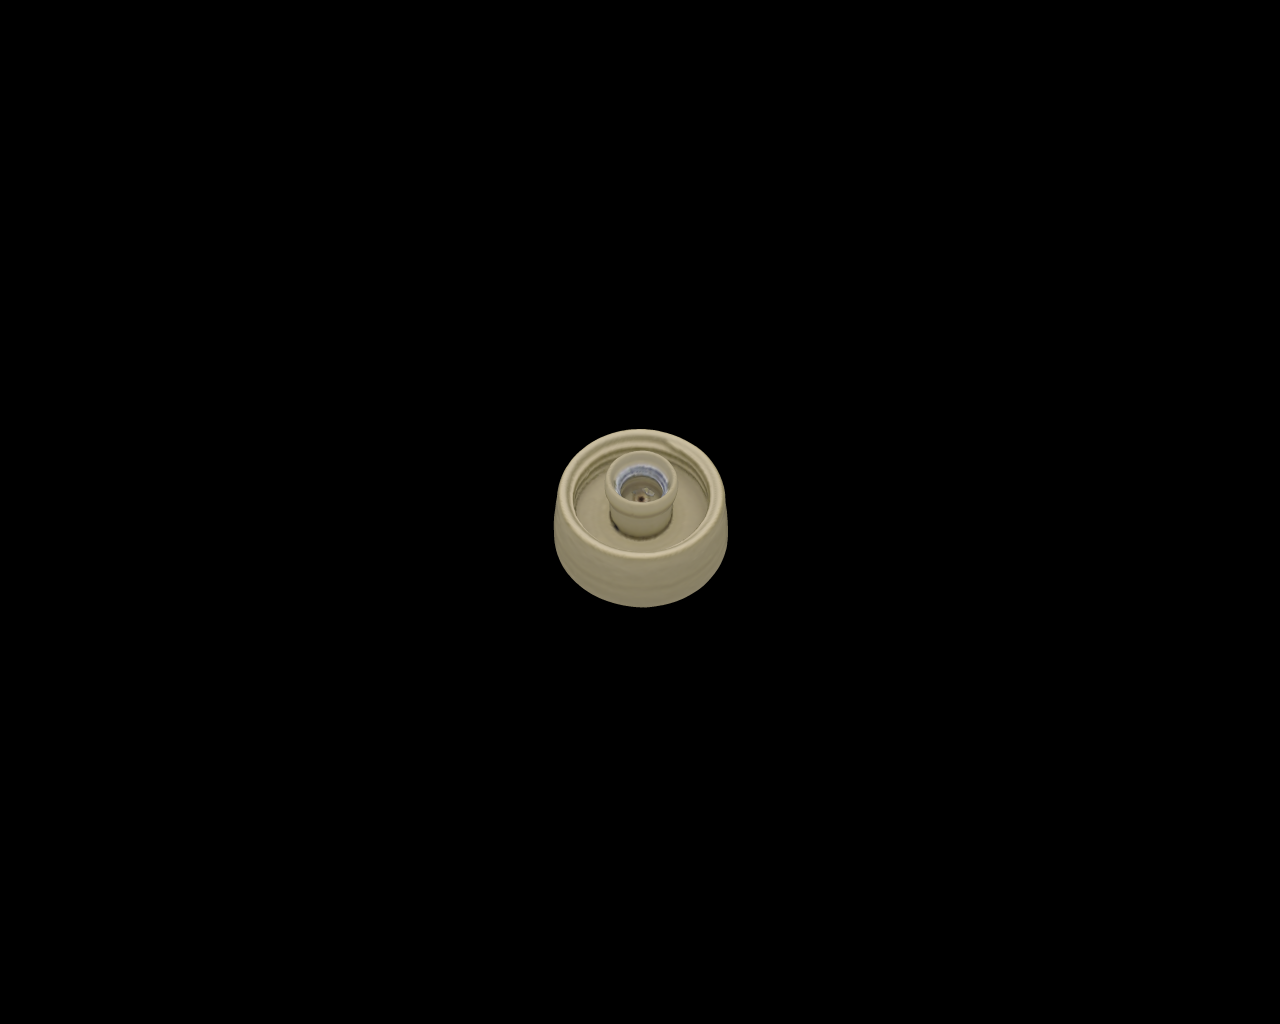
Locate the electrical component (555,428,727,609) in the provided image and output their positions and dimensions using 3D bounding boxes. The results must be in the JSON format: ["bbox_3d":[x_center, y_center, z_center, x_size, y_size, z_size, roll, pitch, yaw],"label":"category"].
[{"bbox_3d":[0.001,-0.003,0.650,0.108,0.108,0.060,0,-37,0],"label":"electrical component"}]
